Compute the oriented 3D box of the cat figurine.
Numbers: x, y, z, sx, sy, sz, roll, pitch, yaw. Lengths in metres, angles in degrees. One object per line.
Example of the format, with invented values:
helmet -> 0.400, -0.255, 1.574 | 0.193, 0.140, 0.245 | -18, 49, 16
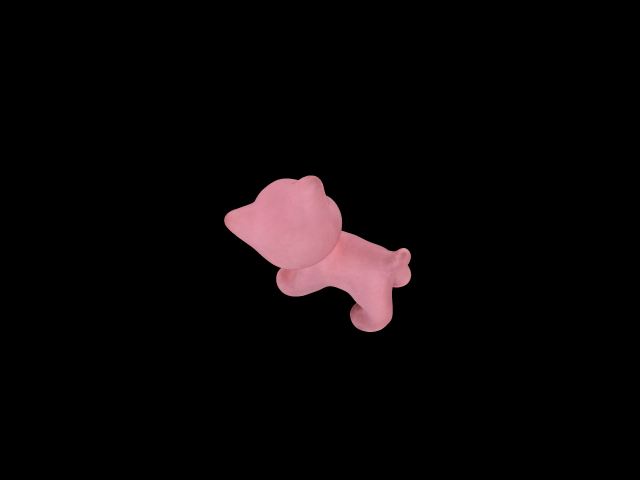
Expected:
cat figurine -> 0.004, 0.001, 0.400 | 0.127, 0.118, 0.067 | 20, 66, 10
